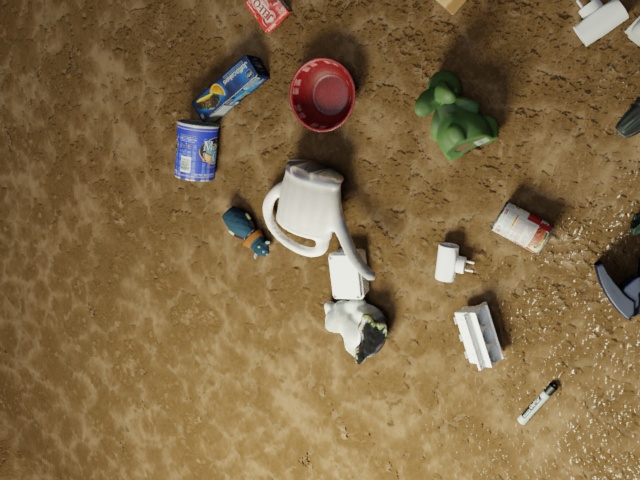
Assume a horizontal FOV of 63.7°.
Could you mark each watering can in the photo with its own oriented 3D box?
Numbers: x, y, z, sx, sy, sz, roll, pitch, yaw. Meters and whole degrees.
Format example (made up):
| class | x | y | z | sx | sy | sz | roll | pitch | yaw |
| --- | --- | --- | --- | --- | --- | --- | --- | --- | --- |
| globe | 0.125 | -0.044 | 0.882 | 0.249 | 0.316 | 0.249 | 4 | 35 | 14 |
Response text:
| class | x | y | z | sx | sy | sz | roll | pitch | yaw |
| --- | --- | --- | --- | --- | --- | --- | --- | --- | --- |
| watering can | 0.004 | -0.059 | 1.177 | 0.350 | 0.104 | 0.221 | 24 | 111 | 33 |

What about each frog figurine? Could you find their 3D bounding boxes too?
| class | x | y | z | sx | sy | sz | roll | pitch | yaw |
| --- | --- | --- | --- | --- | --- | --- | --- | --- | --- |
| frog figurine | 0.081 | 0.204 | 1.229 | 0.161 | 0.123 | 0.135 | 24 | 126 | 57 |
